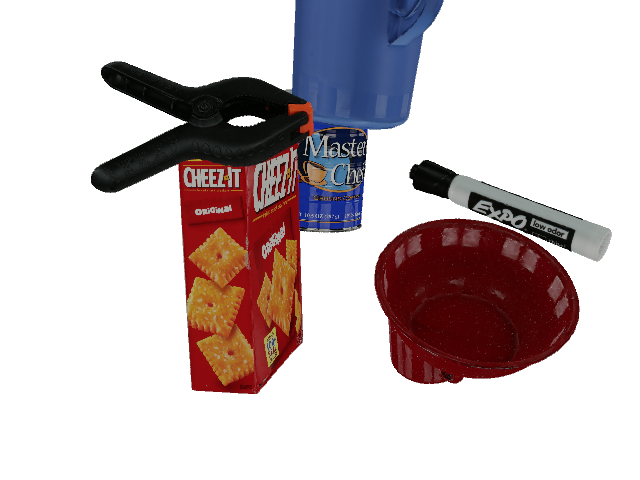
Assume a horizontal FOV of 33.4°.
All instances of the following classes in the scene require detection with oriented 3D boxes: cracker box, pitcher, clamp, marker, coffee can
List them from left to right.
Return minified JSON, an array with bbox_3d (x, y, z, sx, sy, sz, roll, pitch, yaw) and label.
[{"bbox_3d":[-0.094,-0.098,0.816,0.171,0.120,0.039,-8,-28,-8],"label":"clamp"},{"bbox_3d":[-0.067,0.014,0.985,0.072,0.214,0.164,2,12,14],"label":"cracker box"},{"bbox_3d":[-0.001,-0.087,1.147,0.103,0.140,0.103,4,12,-1],"label":"coffee can"},{"bbox_3d":[0.044,-0.222,0.932,0.145,0.243,0.149,8,15,7],"label":"pitcher"},{"bbox_3d":[0.103,-0.019,0.600,0.121,0.020,0.020,24,12,28],"label":"marker"}]

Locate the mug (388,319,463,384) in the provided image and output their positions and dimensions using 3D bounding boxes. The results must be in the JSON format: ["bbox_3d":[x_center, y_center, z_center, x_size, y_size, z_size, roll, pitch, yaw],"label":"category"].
[{"bbox_3d":[0.115,0.097,1.076,0.093,0.081,0.117,-18,38,-16],"label":"mug"}]

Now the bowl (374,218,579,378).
[{"bbox_3d":[0.119,0.056,0.848,0.162,0.055,0.162,4,43,-4],"label":"bowl"}]
